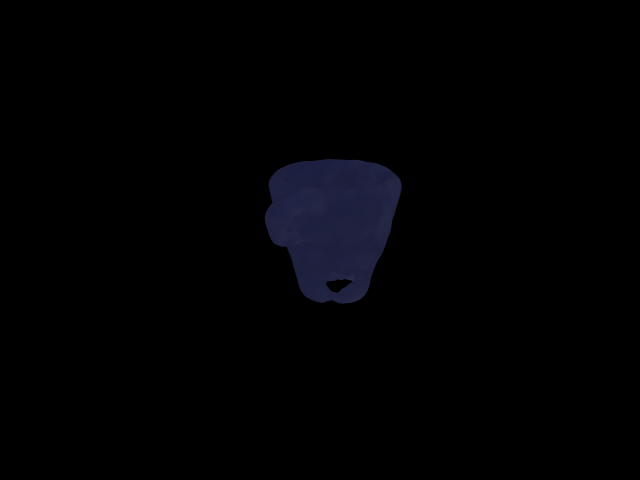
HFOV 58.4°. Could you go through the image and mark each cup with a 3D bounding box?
[{"bbox_3d":[0.004,0.001,0.400,0.091,0.095,0.118,13,26,29],"label":"cup"}]
